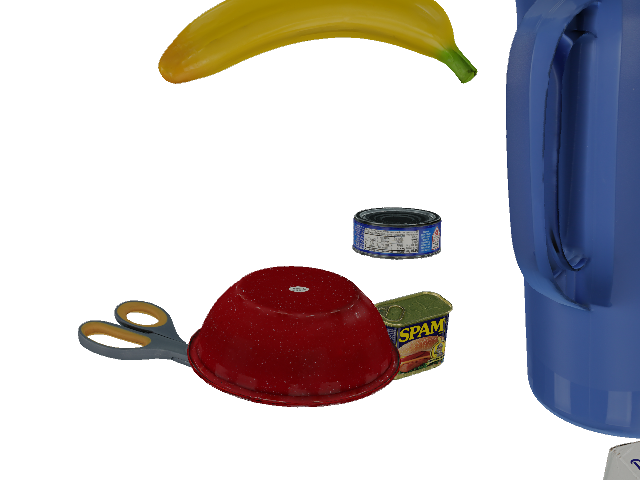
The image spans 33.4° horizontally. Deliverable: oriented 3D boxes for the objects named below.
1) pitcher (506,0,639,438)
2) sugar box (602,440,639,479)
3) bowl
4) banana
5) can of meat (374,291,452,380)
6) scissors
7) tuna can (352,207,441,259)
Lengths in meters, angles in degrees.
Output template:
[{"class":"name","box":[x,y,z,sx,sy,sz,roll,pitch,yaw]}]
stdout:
[{"class":"pitcher","box":[0.156,-0.024,0.539,0.149,0.243,0.145,-3,21,-1]},{"class":"sugar box","box":[0.193,0.182,0.501,0.048,0.093,0.176,-9,29,-21]},{"class":"bowl","box":[-0.018,0.061,0.795,0.162,0.055,0.162,3,21,-1]},{"class":"banana","box":[-0.001,-0.130,0.648,0.197,0.069,0.037,-3,-31,-13]},{"class":"can of meat","box":[0.112,0.120,1.343,0.101,0.084,0.058,-12,30,-28]},{"class":"scissors","box":[-0.118,0.094,0.970,0.202,0.016,0.096,10,28,5]},{"class":"tuna can","box":[0.074,-0.008,1.028,0.086,0.034,0.086,0,13,0]}]
